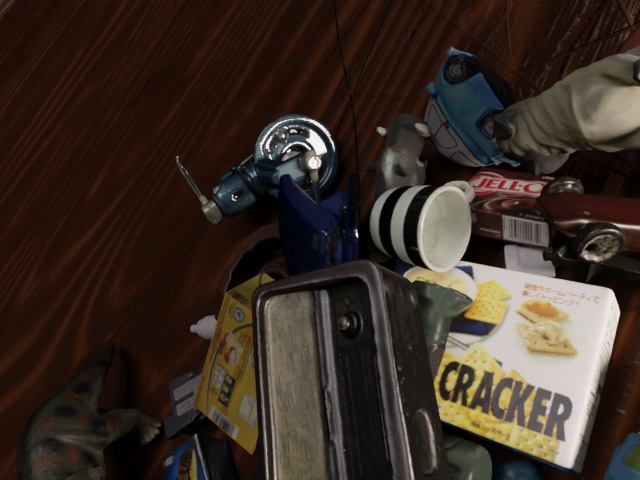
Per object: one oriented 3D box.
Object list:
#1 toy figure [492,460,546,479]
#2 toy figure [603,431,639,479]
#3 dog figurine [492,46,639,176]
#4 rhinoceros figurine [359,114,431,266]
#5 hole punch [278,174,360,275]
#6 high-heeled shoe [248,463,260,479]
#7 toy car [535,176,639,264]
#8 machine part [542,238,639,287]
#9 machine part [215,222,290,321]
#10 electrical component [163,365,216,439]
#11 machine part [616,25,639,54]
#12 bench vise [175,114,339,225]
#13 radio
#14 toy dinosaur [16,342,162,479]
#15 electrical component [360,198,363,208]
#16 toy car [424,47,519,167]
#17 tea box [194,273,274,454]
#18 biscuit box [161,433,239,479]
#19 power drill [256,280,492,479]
[{"bbox_3d":[0.172,0.262,0.436,0.064,0.057,0.154,-14,58,22],"label":"toy figure"},{"bbox_3d":[0.281,0.171,0.407,0.089,0.082,0.180,38,79,22],"label":"toy figure"},{"bbox_3d":[0.274,-0.133,0.496,0.172,0.121,0.191,-22,13,-15],"label":"dog figurine"},{"bbox_3d":[0.088,-0.057,0.646,0.073,0.112,0.190,6,74,38],"label":"rhinoceros figurine"},{"bbox_3d":[-0.001,-0.002,0.570,0.092,0.142,0.116,3,41,-3],"label":"hole punch"},{"bbox_3d":[-0.019,0.341,0.524,0.086,0.145,0.249,-34,22,14],"label":"high-heeled shoe"},{"bbox_3d":[0.286,-0.010,0.472,0.202,0.053,0.089,3,39,-8],"label":"toy car"},{"bbox_3d":[0.284,0.029,0.494,0.139,0.084,0.039,22,107,32],"label":"machine part"},{"bbox_3d":[-0.053,0.069,0.684,0.179,0.056,0.179,-15,63,30],"label":"machine part"},{"bbox_3d":[-0.163,0.209,0.687,0.119,0.047,0.075,-29,51,12],"label":"electrical component"},{"bbox_3d":[0.415,-0.168,0.523,0.201,0.087,0.201,-47,49,-2],"label":"machine part"},{"bbox_3d":[-0.061,-0.092,0.720,0.224,0.128,0.241,-24,14,-13],"label":"bench vise"},{"bbox_3d":[0.022,0.137,0.423,0.131,0.073,0.229,-19,66,30],"label":"radio"},{"bbox_3d":[-0.289,0.266,0.635,0.131,0.192,0.405,-41,50,6],"label":"toy dinosaur"},{"bbox_3d":[0.032,-0.012,0.678,0.094,0.021,0.063,123,153,-56],"label":"electrical component"},{"bbox_3d":[0.185,-0.144,0.654,0.103,0.109,0.162,-40,57,36],"label":"toy car"},{"bbox_3d":[-0.068,0.134,0.585,0.098,0.068,0.169,34,120,20],"label":"tea box"},{"bbox_3d":[-0.114,0.317,0.579,0.059,0.062,0.203,-37,49,9],"label":"biscuit box"},{"bbox_3d":[0.047,0.132,0.495,0.232,0.086,0.207,7,74,37],"label":"power drill"}]
